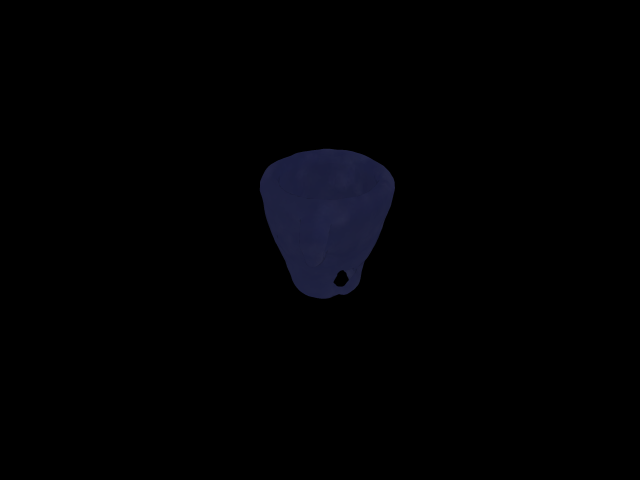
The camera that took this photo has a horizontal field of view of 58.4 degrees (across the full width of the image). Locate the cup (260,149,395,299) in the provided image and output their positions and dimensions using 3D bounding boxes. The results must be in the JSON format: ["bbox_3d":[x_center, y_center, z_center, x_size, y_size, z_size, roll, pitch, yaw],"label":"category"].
[{"bbox_3d":[0.004,0.001,0.400,0.091,0.095,0.118,3,33,6],"label":"cup"}]
